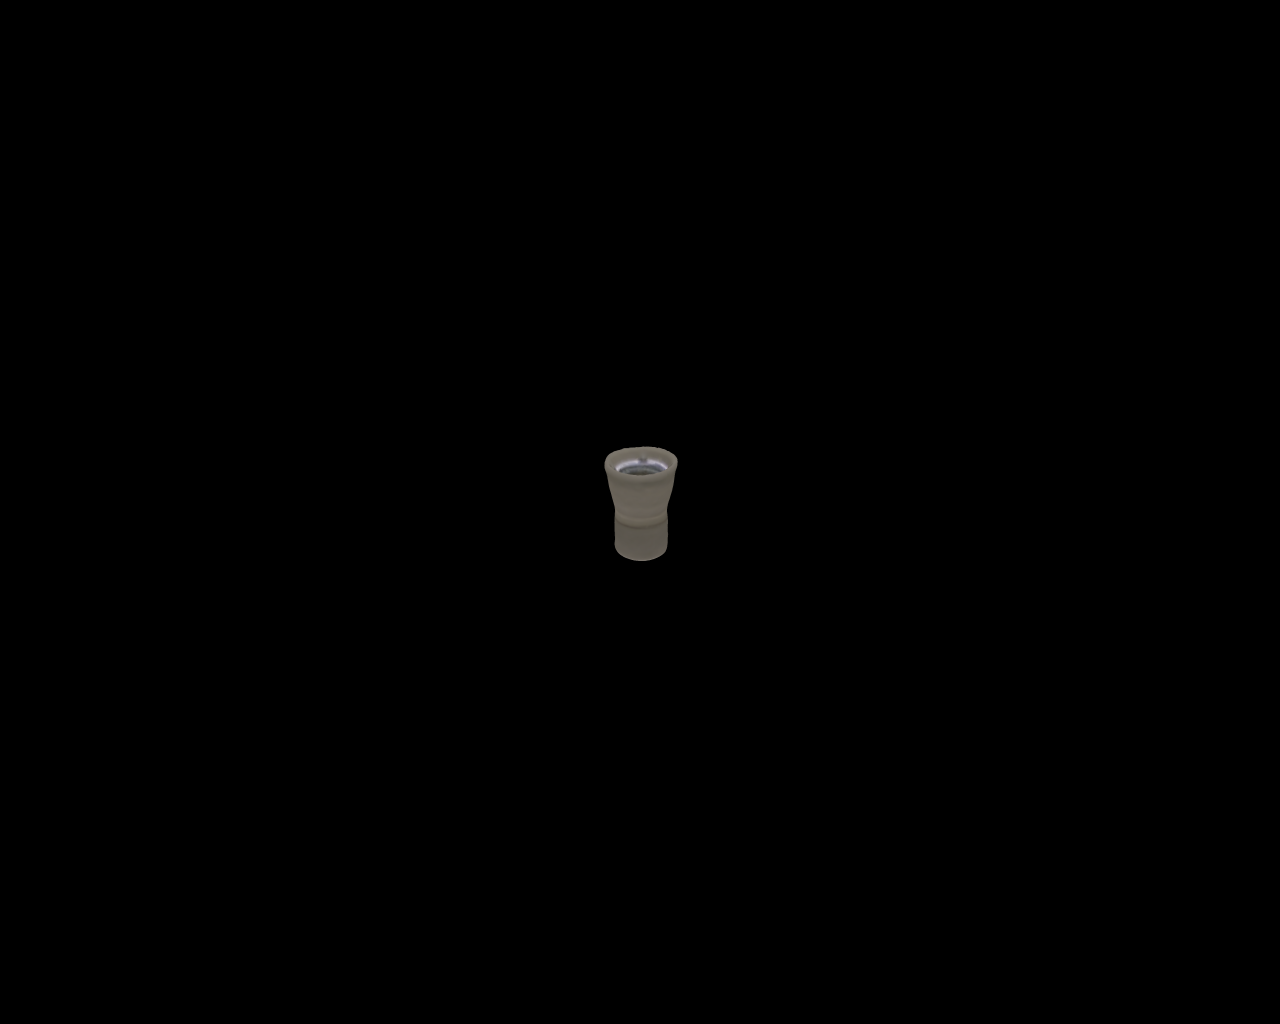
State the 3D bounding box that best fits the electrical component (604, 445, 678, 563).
[{"bbox_3d":[0.001,-0.003,0.650,0.044,0.065,0.044,0,28,0],"label":"electrical component"}]
